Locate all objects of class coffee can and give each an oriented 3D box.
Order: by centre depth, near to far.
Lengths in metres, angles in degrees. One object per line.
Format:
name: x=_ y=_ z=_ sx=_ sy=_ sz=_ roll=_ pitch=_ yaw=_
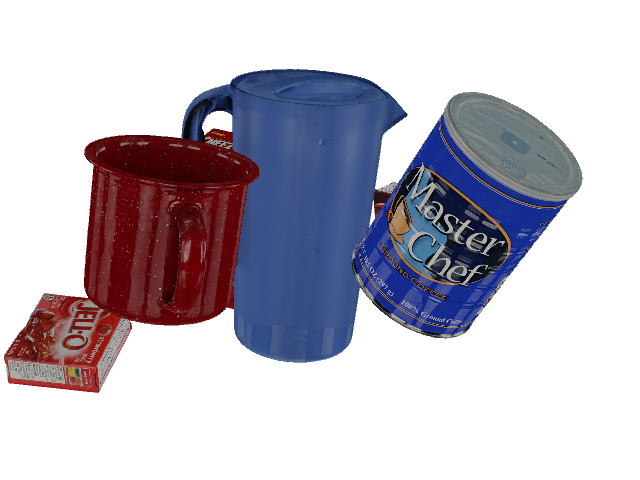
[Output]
coffee can: x=0.098 y=-0.016 z=0.738 sx=0.102 sy=0.140 sz=0.103 roll=21 pitch=36 yaw=-16

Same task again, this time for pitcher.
pitcher: x=-0.027 y=-0.023 z=0.926 sx=0.149 sy=0.243 sz=0.144 roll=19 pitch=25 yaw=34

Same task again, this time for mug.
mug: x=-0.080 y=-0.002 z=0.567 sx=0.093 sy=0.081 sz=0.117 roll=1 pitch=20 yaw=-23

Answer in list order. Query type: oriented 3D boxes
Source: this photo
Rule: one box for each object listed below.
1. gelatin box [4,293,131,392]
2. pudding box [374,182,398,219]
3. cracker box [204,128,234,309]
gelatin box: x=-0.196 y=0.078 z=0.838 sx=0.073 sy=0.030 sz=0.089 roll=5 pitch=32 yaw=7
pudding box: x=0.107 y=-0.005 z=1.092 sx=0.114 sy=0.090 sz=0.039 roll=15 pitch=30 yaw=42
cracker box: x=-0.079 y=-0.014 z=1.312 sx=0.164 sy=0.214 sz=0.072 roll=14 pitch=30 yaw=20
